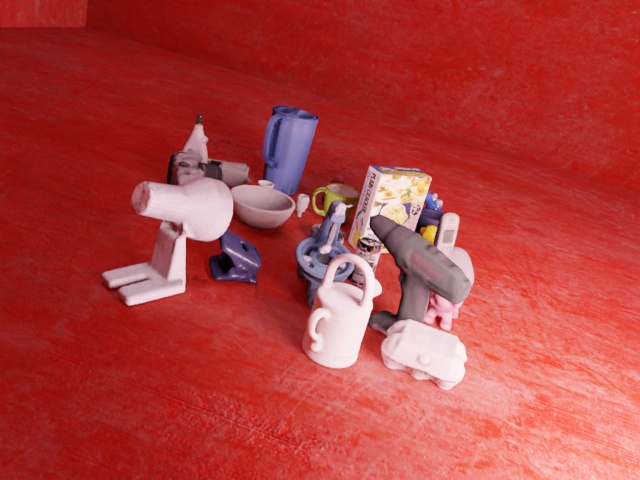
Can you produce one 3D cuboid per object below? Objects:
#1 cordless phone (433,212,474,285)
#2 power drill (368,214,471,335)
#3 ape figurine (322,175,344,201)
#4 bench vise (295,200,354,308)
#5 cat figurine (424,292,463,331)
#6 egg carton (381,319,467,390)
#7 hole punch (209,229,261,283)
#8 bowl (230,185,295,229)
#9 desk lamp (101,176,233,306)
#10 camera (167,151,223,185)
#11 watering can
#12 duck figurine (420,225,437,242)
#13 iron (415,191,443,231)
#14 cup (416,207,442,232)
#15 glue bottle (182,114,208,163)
[{"bbox_3d":[0.311,0.025,1.341,0.148,0.185,0.093,-3,29,-35],"label":"cordless phone"},{"bbox_3d":[0.164,0.085,1.093,0.228,0.208,0.076,28,27,28],"label":"power drill"},{"bbox_3d":[0.046,-0.147,1.681,0.078,0.092,0.076,7,25,-18],"label":"ape figurine"},{"bbox_3d":[0.000,0.004,1.161,0.122,0.220,0.206,2,26,-26],"label":"bench vise"},{"bbox_3d":[0.264,0.120,1.188,0.067,0.118,0.128,21,24,15],"label":"cat figurine"},{"bbox_3d":[0.185,0.202,1.019,0.150,0.069,0.107,19,24,10],"label":"egg carton"},{"bbox_3d":[-0.169,0.027,1.171,0.101,0.091,0.108,5,25,-21],"label":"hole punch"},{"bbox_3d":[-0.148,-0.073,1.426,0.167,0.075,0.167,13,24,-5],"label":"bowl"},{"bbox_3d":[-0.272,-0.011,1.041,0.117,0.213,0.204,30,28,32],"label":"desk lamp"},{"bbox_3d":[-0.324,-0.174,1.513,0.137,0.101,0.142,1,27,-28],"label":"camera"},{"bbox_3d":[0.041,0.109,0.983,0.100,0.194,0.173,19,24,11],"label":"watering can"},{"bbox_3d":[0.286,0.006,1.492,0.078,0.086,0.104,3,26,-25],"label":"duck figurine"},{"bbox_3d":[0.266,-0.101,1.648,0.257,0.141,0.119,22,25,16],"label":"iron"},{"bbox_3d":[0.290,-0.034,1.573,0.092,0.095,0.117,-5,31,-38],"label":"cup"},{"bbox_3d":[-0.350,-0.271,1.623,0.078,0.173,0.037,14,24,-1],"label":"glue bottle"}]
